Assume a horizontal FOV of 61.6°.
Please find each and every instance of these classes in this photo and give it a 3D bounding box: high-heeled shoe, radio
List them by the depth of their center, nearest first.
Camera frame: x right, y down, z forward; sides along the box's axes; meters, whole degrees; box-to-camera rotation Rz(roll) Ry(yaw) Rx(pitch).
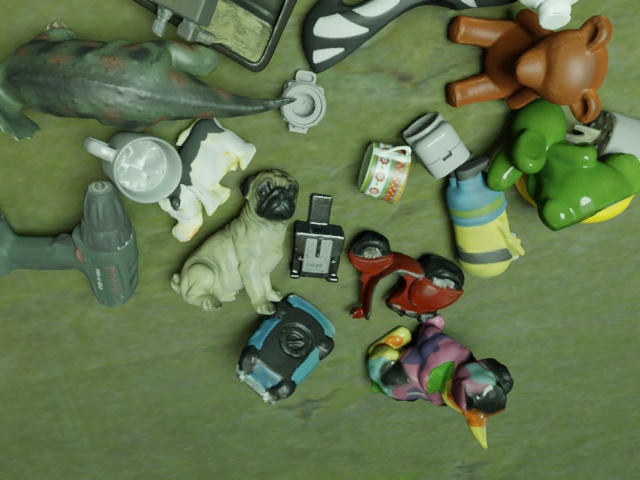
[{"bbox_3d":[-0.136,-0.309,0.620,0.229,0.073,0.131,28,108,-15],"label":"radio"},{"bbox_3d":[0.104,-0.257,0.648,0.249,0.086,0.145,11,116,3],"label":"high-heeled shoe"}]

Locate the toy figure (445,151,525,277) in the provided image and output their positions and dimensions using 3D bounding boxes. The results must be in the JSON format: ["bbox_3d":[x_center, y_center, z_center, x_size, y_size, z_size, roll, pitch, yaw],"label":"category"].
[{"bbox_3d":[0.222,-0.031,0.760,0.089,0.082,0.180,-20,117,16],"label":"toy figure"}]

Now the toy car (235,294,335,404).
[{"bbox_3d":[-0.058,0.170,0.799,0.109,0.162,0.103,38,146,1],"label":"toy car"}]

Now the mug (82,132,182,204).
[{"bbox_3d":[-0.242,-0.099,0.669,0.109,0.107,0.080,14,98,-38],"label":"mug"}]

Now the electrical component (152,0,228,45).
[{"bbox_3d":[-0.132,-0.260,0.580,0.078,0.045,0.102,25,107,17],"label":"electrical component"}]

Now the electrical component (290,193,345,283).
[{"bbox_3d":[-0.002,-0.002,0.771,0.075,0.048,0.119,9,113,-9],"label":"electrical component"}]

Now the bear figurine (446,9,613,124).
[{"bbox_3d":[0.237,-0.202,0.628,0.132,0.196,0.120,-4,115,-2],"label":"bear figurine"}]

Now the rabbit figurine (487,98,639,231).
[{"bbox_3d":[0.294,-0.099,0.697,0.159,0.121,0.170,-19,76,-21],"label":"rabbit figurine"}]

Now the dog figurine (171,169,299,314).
[{"bbox_3d":[-0.119,-0.006,0.744,0.172,0.121,0.190,3,97,-8],"label":"dog figurine"}]

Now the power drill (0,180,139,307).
[{"bbox_3d":[-0.338,-0.002,0.695,0.207,0.086,0.231,2,141,-2],"label":"power drill"}]

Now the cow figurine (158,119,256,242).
[{"bbox_3d":[-0.165,-0.080,0.714,0.098,0.068,0.167,36,102,-11],"label":"cow figurine"}]

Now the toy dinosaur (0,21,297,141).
[{"bbox_3d":[-0.240,-0.169,0.592,0.405,0.192,0.131,3,117,7],"label":"toy dinosaur"}]

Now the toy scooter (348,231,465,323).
[{"bbox_3d":[0.114,0.073,0.796,0.184,0.075,0.135,21,108,-9],"label":"toy scooter"}]

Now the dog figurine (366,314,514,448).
[{"bbox_3d":[0.169,0.209,0.779,0.192,0.219,0.108,-25,108,5],"label":"dog figurine"}]

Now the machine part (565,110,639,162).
[{"bbox_3d":[0.451,-0.120,0.741,0.243,0.079,0.079,14,110,-9],"label":"machine part"}]
